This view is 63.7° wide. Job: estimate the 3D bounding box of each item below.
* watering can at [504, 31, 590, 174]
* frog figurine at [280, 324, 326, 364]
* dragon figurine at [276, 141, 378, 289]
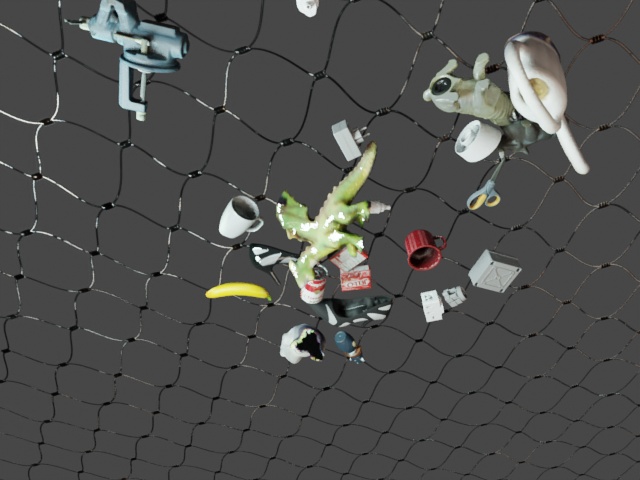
[{"bbox_3d":[0.486,-0.307,1.111,0.103,0.230,0.343,-23,131,38],"label":"watering can"},{"bbox_3d":[-0.060,0.337,1.667,0.137,0.124,0.157,8,164,-21],"label":"frog figurine"},{"bbox_3d":[0.004,-0.067,1.331,0.243,0.123,0.406,8,103,2],"label":"dragon figurine"}]
